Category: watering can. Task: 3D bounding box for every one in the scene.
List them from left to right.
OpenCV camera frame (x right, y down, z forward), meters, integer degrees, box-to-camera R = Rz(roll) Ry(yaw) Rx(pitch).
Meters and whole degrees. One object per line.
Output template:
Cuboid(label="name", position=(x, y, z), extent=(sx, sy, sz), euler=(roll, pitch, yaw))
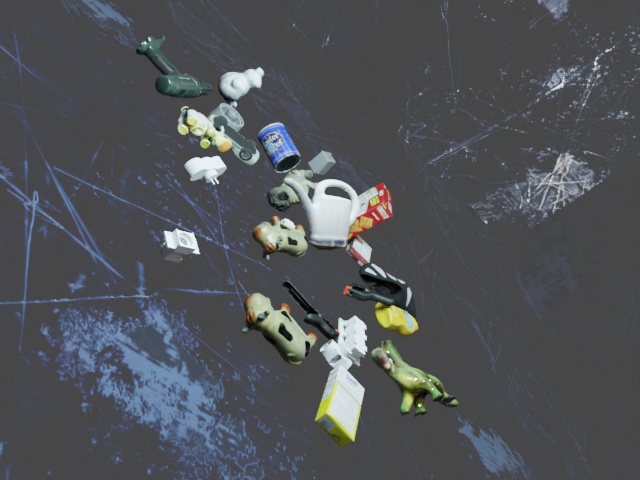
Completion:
Cuboid(label="watering can", position=(0.005, -0.081, 1.605), extent=(0.347, 0.104, 0.224), euler=(4, 91, -47))

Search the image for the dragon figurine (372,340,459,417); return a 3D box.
Cuboid(label="dragon figurine", position=(0.270, 0.390, 1.519), extent=(0.406, 0.121, 0.247), euler=(29, 24, -54))

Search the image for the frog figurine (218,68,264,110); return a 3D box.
Cuboid(label="frog figurine", position=(-0.276, -0.553, 1.802), extent=(0.122, 0.157, 0.140), euler=(43, 26, -15))
